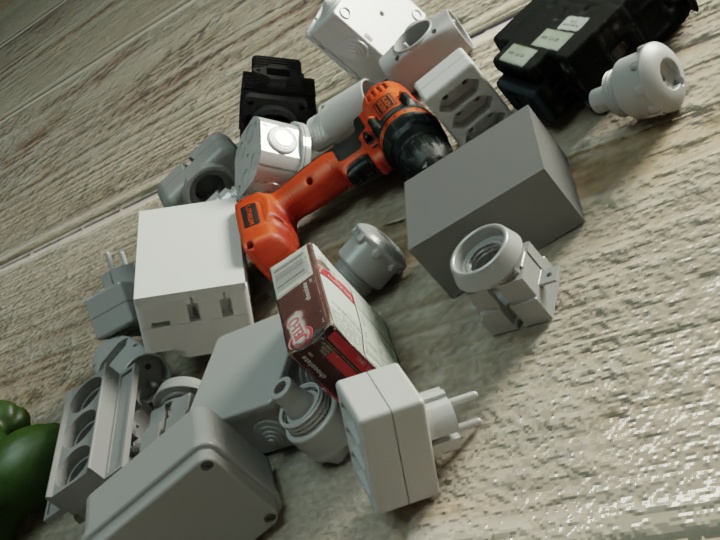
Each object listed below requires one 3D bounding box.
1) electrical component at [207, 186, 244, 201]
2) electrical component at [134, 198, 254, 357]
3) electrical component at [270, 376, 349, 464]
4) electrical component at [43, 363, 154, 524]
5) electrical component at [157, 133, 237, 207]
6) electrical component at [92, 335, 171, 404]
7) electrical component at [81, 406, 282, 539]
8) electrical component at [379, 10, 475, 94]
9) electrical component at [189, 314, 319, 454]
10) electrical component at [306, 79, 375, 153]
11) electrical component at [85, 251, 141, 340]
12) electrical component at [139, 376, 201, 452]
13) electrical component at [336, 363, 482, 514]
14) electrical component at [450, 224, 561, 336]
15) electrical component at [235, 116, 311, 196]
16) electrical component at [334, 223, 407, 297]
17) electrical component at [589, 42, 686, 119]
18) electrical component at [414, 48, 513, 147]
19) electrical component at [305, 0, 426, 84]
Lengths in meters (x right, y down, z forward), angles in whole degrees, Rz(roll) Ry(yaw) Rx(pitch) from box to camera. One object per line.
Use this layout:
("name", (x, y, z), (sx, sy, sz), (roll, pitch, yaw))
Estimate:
("electrical component", (-0.125, -0.059, 1.030), (0.078, 0.040, 0.040), (-43, 29, 2))
("electrical component", (-0.141, 0.005, 0.918), (0.089, 0.061, 0.150), (-9, 31, -4))
("electrical component", (-0.031, 0.093, 0.687), (0.043, 0.062, 0.043), (-32, 31, 22))
("electrical component", (-0.197, 0.139, 0.835), (0.079, 0.063, 0.121), (-35, 30, 15))
("electrical component", (-0.154, -0.086, 1.089), (0.095, 0.053, 0.059), (-43, 29, 1))
("electrical component", (-0.208, 0.099, 0.921), (0.079, 0.043, 0.077), (-52, 30, -16))
("electrical component", (-0.116, 0.155, 0.696), (0.113, 0.078, 0.057), (-40, 27, 8))
("electrical component", (0.059, -0.205, 0.987), (0.077, 0.044, 0.079), (-34, 30, 18))
("electrical component", (-0.067, 0.083, 0.760), (0.100, 0.048, 0.099), (-22, 35, 34))
("electrical component", (-0.018, -0.139, 0.996), (0.081, 0.043, 0.043), (-27, 33, 28))
("electrical component", (-0.212, 0.018, 0.976), (0.047, 0.066, 0.076), (-26, 78, 28))
("electrical component", (-0.134, 0.114, 0.808), (0.066, 0.048, 0.055), (-28, 40, 27))
("electrical component", (0.033, 0.090, 0.616), (0.077, 0.065, 0.047), (-16, 27, -11))
("electrical component", (0.088, 0.005, 0.661), (0.066, 0.055, 0.048), (-19, 37, 37))
("electrical component", (-0.080, -0.100, 0.988), (0.080, 0.051, 0.080), (-36, 49, 57))
("electrical component", (0.000, 0.000, 0.792), (0.062, 0.048, 0.048), (-48, 28, 7))
("electrical component", (0.183, -0.122, 0.722), (0.062, 0.048, 0.048), (-16, 39, 51))
("electrical component", (0.079, -0.138, 0.850), (0.047, 0.065, 0.076), (-38, 29, 11))
("electrical component", (0.008, -0.236, 1.037), (0.048, 0.100, 0.099), (-28, 30, 51))
